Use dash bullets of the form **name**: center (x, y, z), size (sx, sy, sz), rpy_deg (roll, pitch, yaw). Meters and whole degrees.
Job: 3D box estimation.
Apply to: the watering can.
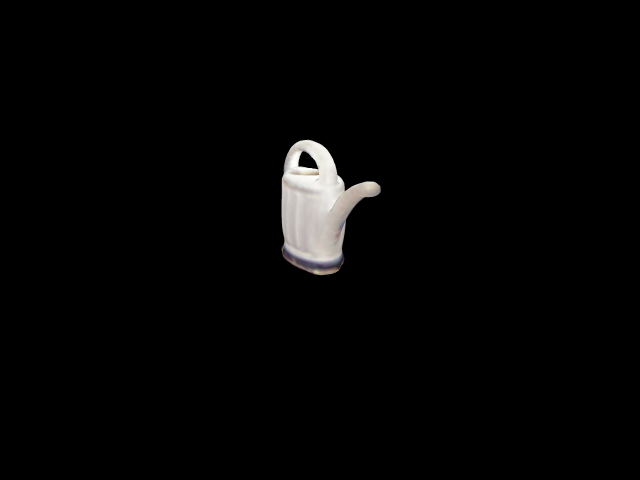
- **watering can**: center (0.003, -0.043, 0.850), size (0.104, 0.221, 0.352), rpy_deg (-7, 21, -20)
